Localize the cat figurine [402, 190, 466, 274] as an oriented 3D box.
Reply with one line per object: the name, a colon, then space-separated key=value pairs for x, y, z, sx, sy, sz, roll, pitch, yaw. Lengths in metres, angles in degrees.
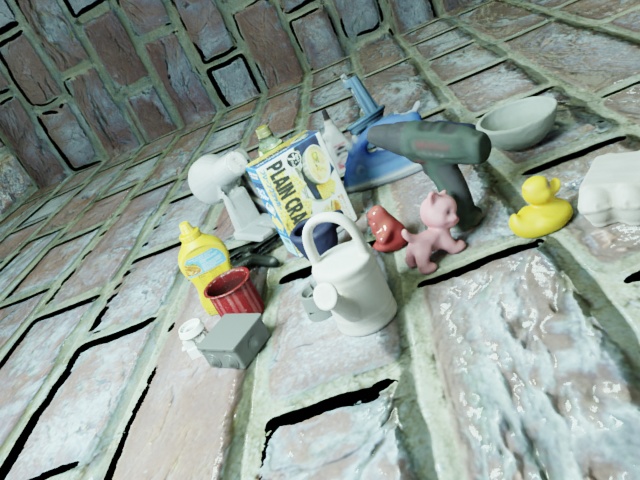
cat figurine: x=0.187 y=-0.025 z=0.958 sx=0.128 sy=0.118 sz=0.067 roll=-35 pitch=26 yaw=-19

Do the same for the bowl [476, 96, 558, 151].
bowl: x=0.420 y=-0.235 z=1.206 sx=0.167 sy=0.075 sz=0.167 roll=-21 pitch=25 yaw=10

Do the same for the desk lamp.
desk lamp: x=-0.202 y=-0.113 z=1.381 sx=0.202 sy=0.214 sz=0.118 roll=4 pitch=38 yaw=47

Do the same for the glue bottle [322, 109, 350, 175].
glue bottle: x=0.041 y=-0.260 z=1.492 sx=0.078 sy=0.173 sz=0.037 roll=-31 pitch=25 yaw=-13

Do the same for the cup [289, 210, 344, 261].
cup: x=0.010 y=0.004 z=1.094 sx=0.118 sy=0.095 sz=0.091 roll=-36 pitch=27 yaw=-21

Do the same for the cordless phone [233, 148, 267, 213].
cordless phone: x=-0.149 y=-0.168 z=1.474 sx=0.093 sy=0.185 sz=0.148 roll=-7 pitch=31 yaw=35

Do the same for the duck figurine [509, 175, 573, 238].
duck figurine: x=0.346 y=-0.059 z=0.914 sx=0.104 sy=0.086 sz=0.077 roll=-28 pitch=25 yaw=-5

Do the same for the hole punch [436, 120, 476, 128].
hole punch: x=0.308 y=-0.231 z=1.283 sx=0.101 sy=0.091 sz=0.108 roll=-16 pitch=26 yaw=20

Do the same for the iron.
iron: x=0.149 y=-0.217 z=1.344 sx=0.258 sy=0.142 sz=0.118 roll=-23 pitch=25 yaw=5

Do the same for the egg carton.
egg carton: x=0.459 y=-0.082 z=0.873 sx=0.107 sy=0.069 sz=0.150 roll=-2 pitch=34 yaw=41

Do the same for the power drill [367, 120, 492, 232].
power drill: x=0.203 y=-0.119 z=1.019 sx=0.228 sy=0.209 sz=0.076 roll=1 pitch=36 yaw=44

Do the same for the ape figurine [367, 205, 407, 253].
ape figurine: x=0.116 y=-0.023 z=1.052 sx=0.076 sy=0.092 sz=0.078 roll=-14 pitch=27 yaw=23

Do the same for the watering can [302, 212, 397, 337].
watering can: x=0.039 y=0.047 z=0.862 sx=0.101 sy=0.194 sz=0.172 roll=-22 pitch=25 yaw=7

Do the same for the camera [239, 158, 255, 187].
camera: x=-0.205 y=-0.162 z=1.615 sx=0.143 sy=0.101 sz=0.137 roll=-19 pitch=26 yaw=15

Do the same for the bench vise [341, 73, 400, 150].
bench vise: x=0.142 y=-0.343 z=1.505 sx=0.206 sy=0.220 sz=0.122 roll=-2 pitch=34 yaw=41
